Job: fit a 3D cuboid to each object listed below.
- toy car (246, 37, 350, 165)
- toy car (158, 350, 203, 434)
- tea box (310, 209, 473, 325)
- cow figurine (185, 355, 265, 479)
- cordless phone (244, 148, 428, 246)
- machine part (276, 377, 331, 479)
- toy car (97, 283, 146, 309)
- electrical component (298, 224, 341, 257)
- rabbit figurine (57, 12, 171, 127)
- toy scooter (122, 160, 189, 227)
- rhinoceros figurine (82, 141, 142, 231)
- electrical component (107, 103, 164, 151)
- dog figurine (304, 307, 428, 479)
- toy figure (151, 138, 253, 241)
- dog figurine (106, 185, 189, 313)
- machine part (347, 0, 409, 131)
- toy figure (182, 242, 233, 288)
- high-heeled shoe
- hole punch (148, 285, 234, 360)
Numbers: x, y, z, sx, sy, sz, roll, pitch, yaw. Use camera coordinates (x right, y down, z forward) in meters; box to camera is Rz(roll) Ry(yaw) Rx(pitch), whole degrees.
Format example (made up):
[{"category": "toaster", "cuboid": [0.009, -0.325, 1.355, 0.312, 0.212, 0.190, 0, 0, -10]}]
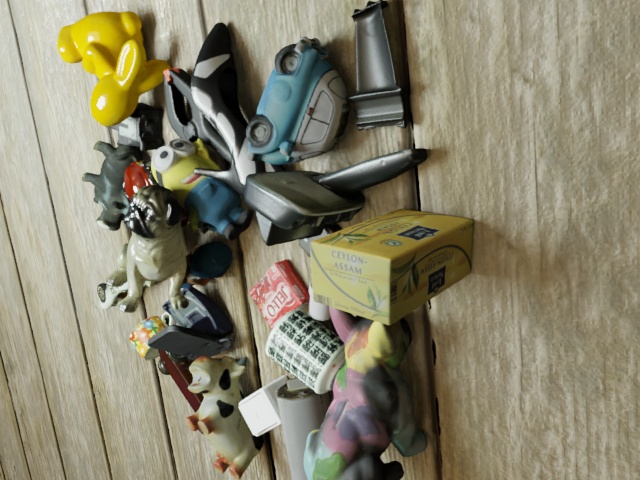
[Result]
[{"category": "toy car", "cuboid": [-0.016, -0.155, 0.653, 0.103, 0.109, 0.161, 28, 111, 5]}, {"category": "toy car", "cuboid": [-0.232, 0.271, 0.995, 0.202, 0.053, 0.089, 53, 141, 11]}, {"category": "tea box", "cuboid": [0.080, 0.020, 0.562, 0.098, 0.169, 0.068, 11, 110, 37]}, {"category": "cow figurine", "cuboid": [-0.156, 0.279, 0.899, 0.085, 0.127, 0.194, -15, 107, 44]}, {"category": "cordless phone", "cuboid": [0.021, -0.062, 0.609, 0.184, 0.146, 0.088, -18, 86, 38]}, {"category": "machine part", "cuboid": [-0.012, 0.294, 0.791, 0.079, 0.079, 0.243, -2, 100, 42]}, {"category": "toy car", "cuboid": [-0.370, 0.083, 1.046, 0.202, 0.073, 0.056, -33, 77, 42]}, {"category": "electrical component", "cuboid": [-0.001, -0.002, 0.728, 0.094, 0.021, 0.063, 41, 127, 24]}, {"category": "rabbit figurine", "cuboid": [-0.325, -0.270, 0.872, 0.162, 0.121, 0.173, -8, 76, 20]}, {"category": "toy scooter", "cuboid": [-0.267, -0.061, 0.901, 0.135, 0.075, 0.184, -27, 85, 55]}, {"category": "rhinoceros figurine", "cuboid": [-0.380, -0.102, 1.007, 0.112, 0.073, 0.190, 39, 125, 13]}, {"category": "electrical component", "cuboid": [-0.327, -0.201, 0.939, 0.119, 0.048, 0.074, 18, 113, 37]}, {"category": "dog figurine", "cuboid": [0.046, 0.185, 0.645, 0.109, 0.191, 0.219, 15, 128, 45]}, {"category": "toy figure", "cuboid": [-0.179, -0.071, 0.791, 0.180, 0.082, 0.089, 45, 133, 9]}, {"category": "dog figurine", "cuboid": [-0.250, -0.010, 0.805, 0.173, 0.121, 0.190, 38, 126, 46]}, {"category": "machine part", "cuboid": [0.062, -0.194, 0.604, 0.084, 0.039, 0.138, 9, 110, 45]}, {"category": "toy figure", "cuboid": [-0.199, 0.047, 0.896, 0.154, 0.058, 0.064, -26, 79, 48]}, {"category": "high-heeled shoe", "cuboid": [-0.098, -0.178, 0.743, 0.145, 0.086, 0.248, 5, 89, 6]}, {"category": "hole punch", "cuboid": [-0.217, 0.146, 0.923, 0.142, 0.115, 0.092, -34, 40, 41]}]
